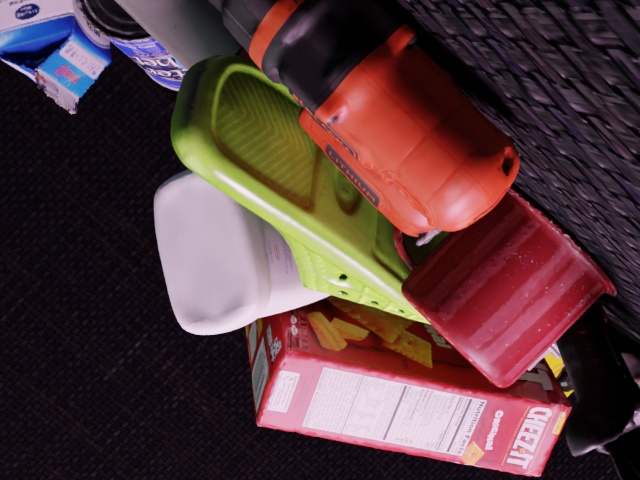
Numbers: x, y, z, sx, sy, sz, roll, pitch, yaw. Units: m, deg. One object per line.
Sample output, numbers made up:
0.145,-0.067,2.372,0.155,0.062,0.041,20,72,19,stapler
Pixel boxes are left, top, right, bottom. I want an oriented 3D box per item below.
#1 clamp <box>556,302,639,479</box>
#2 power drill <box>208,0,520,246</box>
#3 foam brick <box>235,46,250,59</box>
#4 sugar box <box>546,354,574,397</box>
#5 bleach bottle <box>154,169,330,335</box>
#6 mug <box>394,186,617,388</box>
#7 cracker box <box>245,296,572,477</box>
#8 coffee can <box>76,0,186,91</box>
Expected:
0.171,0.109,0.595,0.164,0.036,0.210,57,-163,-18,clamp
0.012,-0.070,0.489,0.184,0.057,0.187,48,-176,11,power drill
-0.023,-0.099,0.672,0.051,0.078,0.053,44,-176,26,foam brick
0.175,0.087,0.955,0.176,0.093,0.048,42,-178,-39,sugar box
-0.005,0.001,0.725,0.250,0.068,0.102,-3,-103,-58,bleach bottle
0.090,0.018,0.584,0.117,0.081,0.093,44,-178,7,mug
0.056,0.081,0.786,0.213,0.072,0.164,13,-155,-14,cracker box
-0.125,-0.189,0.869,0.103,0.103,0.140,44,-178,13,coffee can
